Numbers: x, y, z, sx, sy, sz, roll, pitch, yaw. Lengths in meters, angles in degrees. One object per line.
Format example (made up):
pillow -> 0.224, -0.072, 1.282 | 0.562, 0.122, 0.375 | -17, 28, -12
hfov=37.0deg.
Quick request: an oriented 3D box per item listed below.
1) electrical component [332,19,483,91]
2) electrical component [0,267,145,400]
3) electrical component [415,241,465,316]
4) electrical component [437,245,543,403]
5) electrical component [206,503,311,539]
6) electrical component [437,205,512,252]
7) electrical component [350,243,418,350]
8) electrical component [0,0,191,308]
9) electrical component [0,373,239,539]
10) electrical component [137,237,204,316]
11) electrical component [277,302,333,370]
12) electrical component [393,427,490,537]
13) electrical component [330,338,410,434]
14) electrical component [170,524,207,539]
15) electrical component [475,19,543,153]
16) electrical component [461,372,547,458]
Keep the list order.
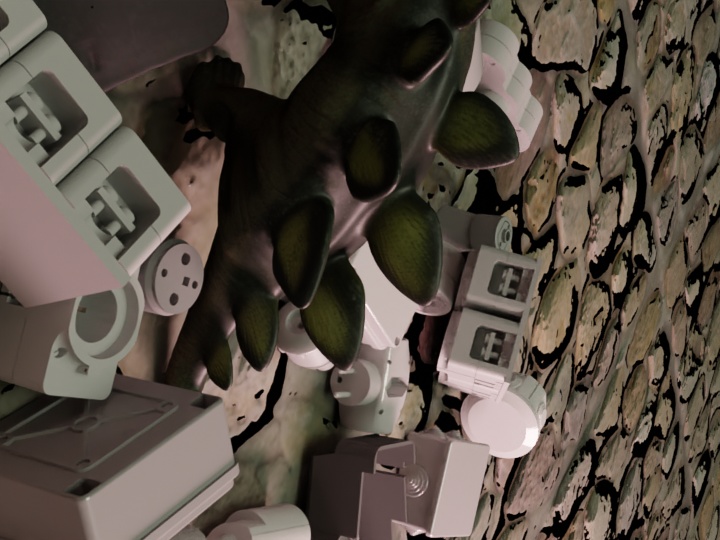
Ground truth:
electrical component -> 0.039, -0.155, 0.791 | 0.108, 0.108, 0.060 | -62, 150, -27
electrical component -> -0.155, 0.020, 0.575 | 0.050, 0.056, 0.089 | 19, 83, -58
electrical component -> 0.059, 0.005, 0.915 | 0.055, 0.055, 0.047 | 57, 48, -48
electrical component -> 0.112, 0.051, 0.952 | 0.186, 0.060, 0.105 | 69, 37, -77
electrical component -> -0.075, 0.191, 0.763 | 0.081, 0.043, 0.043 | 10, 90, -58
electrical component -> 0.103, -0.033, 0.966 | 0.044, 0.065, 0.044 | -18, 112, -55
electrical component -> 0.000, 0.000, 0.815 | 0.078, 0.057, 0.113 | -63, 145, -25
electrical component -> -0.156, -0.063, 0.475 | 0.150, 0.089, 0.061 | 54, 50, -23
electrical component -> -0.140, 0.105, 0.573 | 0.109, 0.109, 0.056 | -34, 124, -49
electrical component -> -0.124, 0.001, 0.619 | 0.045, 0.055, 0.045 | -23, 118, -54
electrical component -> -0.034, 0.052, 0.790 | 0.048, 0.048, 0.062 | -64, 152, -24
electrical component -> 0.073, 0.197, 0.997 | 0.100, 0.048, 0.099 | 22, 80, -58
electrical component -> 0.003, 0.089, 0.858 | 0.079, 0.043, 0.077 | 8, 92, -59
electrical component -> -0.134, 0.186, 0.667 | 0.081, 0.043, 0.043 | 2, 97, -58
electrical component -> 0.118, -0.150, 0.966 | 0.073, 0.052, 0.138 | -64, 145, -25
electrical component -> 0.145, 0.142, 1.068 | 0.051, 0.080, 0.080 | -41, 132, -53
